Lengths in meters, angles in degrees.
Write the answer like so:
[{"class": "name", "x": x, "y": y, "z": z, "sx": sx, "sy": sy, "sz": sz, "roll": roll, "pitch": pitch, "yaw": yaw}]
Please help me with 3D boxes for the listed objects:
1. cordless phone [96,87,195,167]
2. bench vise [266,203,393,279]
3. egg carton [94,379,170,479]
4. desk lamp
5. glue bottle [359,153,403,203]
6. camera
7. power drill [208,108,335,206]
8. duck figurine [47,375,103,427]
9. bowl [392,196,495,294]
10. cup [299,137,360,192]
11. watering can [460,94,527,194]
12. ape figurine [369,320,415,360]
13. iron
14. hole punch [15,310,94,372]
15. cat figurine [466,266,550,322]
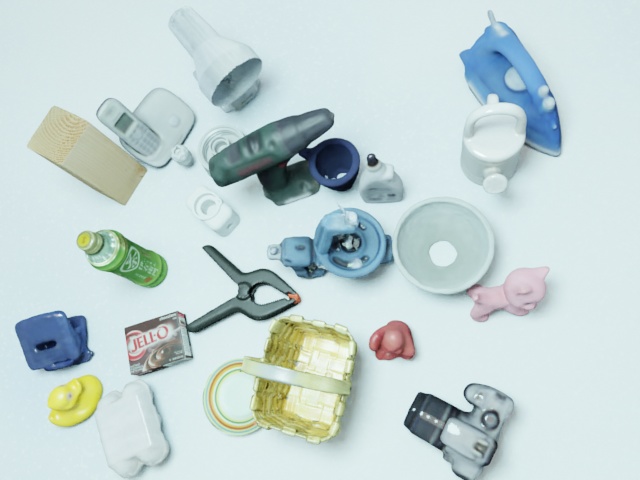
[{"class": "cordless phone", "x": -0.334, "y": -0.237, "z": 1.095, "sx": 0.094, "sy": 0.185, "sz": 0.148, "roll": 28, "pitch": 81, "yaw": 18}, {"class": "bench vise", "x": 0.013, "y": 0.014, "z": 0.932, "sx": 0.207, "sy": 0.220, "sz": 0.121, "roll": -24, "pitch": 71, "yaw": 4}, {"class": "egg carton", "x": -0.325, "y": 0.326, "z": 0.992, "sx": 0.107, "sy": 0.069, "sz": 0.150, "roll": -27, "pitch": 71, "yaw": 3}, {"class": "desk lamp", "x": -0.192, "y": -0.328, "z": 1.077, "sx": 0.118, "sy": 0.214, "sz": 0.203, "roll": -41, "pitch": 70, "yaw": -2}, {"class": "glue bottle", "x": 0.098, "y": -0.108, "z": 0.974, "sx": 0.078, "sy": 0.173, "sz": 0.037, "roll": -1, "pitch": 74, "yaw": 12}, {"class": "camera", "x": 0.207, "y": 0.276, "z": 0.878, "sx": 0.136, "sy": 0.101, "sz": 0.143, "roll": 26, "pitch": 81, "yaw": 18}, {"class": "power drill", "x": -0.067, "y": -0.138, "z": 0.999, "sx": 0.229, "sy": 0.209, "sz": 0.075, "roll": -20, "pitch": 71, "yaw": 6}, {"class": "duck figurine", "x": -0.451, "y": 0.286, "z": 1.021, "sx": 0.077, "sy": 0.086, "sz": 0.104, "roll": 41, "pitch": 86, "yaw": 19}, {"class": "bowl", "x": 0.207, "y": 0.015, "z": 0.968, "sx": 0.167, "sy": 0.075, "sz": 0.167, "roll": -3, "pitch": 74, "yaw": 11}, {"class": "cup", "x": 0.020, "y": -0.130, "z": 1.038, "sx": 0.117, "sy": 0.095, "sz": 0.092, "roll": 20, "pitch": 79, "yaw": 17}, {"class": "watering can", "x": 0.286, "y": -0.161, "z": 0.939, "sx": 0.101, "sy": 0.194, "sz": 0.173, "roll": -21, "pitch": 71, "yaw": 5}, {"class": "ape figurine", "x": 0.119, "y": 0.166, "z": 0.934, "sx": 0.077, "sy": 0.092, "sz": 0.076, "roll": 31, "pitch": 82, "yaw": 18}, {"class": "iron", "x": 0.348, "y": -0.273, "z": 0.986, "sx": 0.118, "sy": 0.142, "sz": 0.258, "roll": -30, "pitch": 70, "yaw": 2}, {"class": "hole punch", "x": -0.491, "y": 0.188, "z": 1.055, "sx": 0.108, "sy": 0.091, "sz": 0.101, "roll": -16, "pitch": 71, "yaw": 7}, {"class": "cat figurine", "x": 0.299, "y": 0.083, "z": 0.906, "sx": 0.127, "sy": 0.118, "sz": 0.067, "roll": -12, "pitch": 72, "yaw": 8}]
